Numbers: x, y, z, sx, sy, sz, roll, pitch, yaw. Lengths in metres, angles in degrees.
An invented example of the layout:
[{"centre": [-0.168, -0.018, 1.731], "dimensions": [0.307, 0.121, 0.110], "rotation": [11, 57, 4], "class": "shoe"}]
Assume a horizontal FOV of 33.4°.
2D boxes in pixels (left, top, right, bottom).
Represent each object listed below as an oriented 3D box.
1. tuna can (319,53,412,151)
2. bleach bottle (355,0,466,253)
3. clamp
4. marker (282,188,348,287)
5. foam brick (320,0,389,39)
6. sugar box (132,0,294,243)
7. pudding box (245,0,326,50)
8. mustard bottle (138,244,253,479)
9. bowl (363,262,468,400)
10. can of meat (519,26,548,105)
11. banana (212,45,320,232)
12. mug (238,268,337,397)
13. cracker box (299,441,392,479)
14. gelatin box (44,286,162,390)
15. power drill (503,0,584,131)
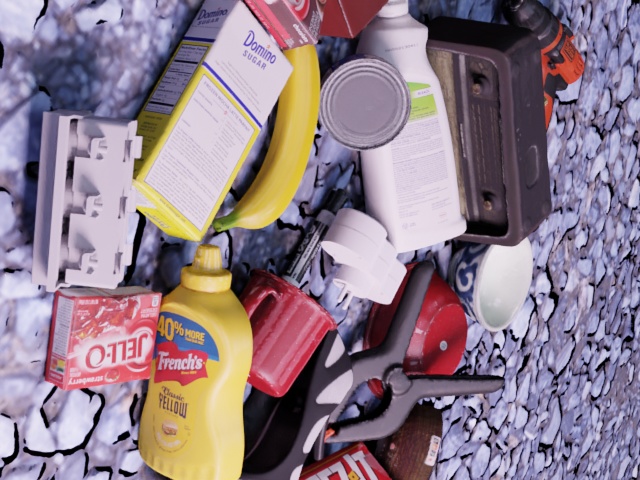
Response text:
[{"centre": [0.040, -0.128, 0.984], "dimensions": [0.034, 0.086, 0.086], "rotation": [-101, -172, -70], "class": "tuna can"}, {"centre": [0.086, -0.118, 1.052], "dimensions": [0.102, 0.068, 0.251], "rotation": [-17, 115, -25], "class": "bleach bottle"}, {"centre": [0.074, 0.131, 1.099], "dimensions": [0.209, 0.036, 0.164], "rotation": [-29, 101, -13], "class": "clamp"}, {"centre": [-0.007, 0.001, 1.019], "dimensions": [0.121, 0.020, 0.020], "rotation": [-60, 140, -19], "class": "marker"}, {"centre": [0.023, -0.225, 0.958], "dimensions": [0.078, 0.051, 0.053], "rotation": [-50, 136, -29], "class": "foam brick"}, {"centre": [-0.094, -0.097, 0.859], "dimensions": [0.093, 0.048, 0.176], "rotation": [47, 61, -48], "class": "sugar box"}, {"centre": [-0.028, -0.227, 0.876], "dimensions": [0.090, 0.039, 0.113], "rotation": [48, 42, -48], "class": "pudding box"}, {"centre": [-0.099, 0.098, 0.872], "dimensions": [0.058, 0.096, 0.192], "rotation": [-5, 105, -50], "class": "mustard bottle"}, {"centre": [0.116, 0.108, 1.178], "dimensions": [0.161, 0.055, 0.162], "rotation": [-19, 116, -46], "class": "bowl"}, {"centre": [0.185, -0.180, 1.134], "dimensions": [0.057, 0.102, 0.084], "rotation": [-40, 128, -38], "class": "can of meat"}, {"centre": [-0.033, -0.090, 0.940], "dimensions": [0.069, 0.037, 0.198], "rotation": [30, 77, -59], "class": "banana"}, {"centre": [-0.047, 0.079, 0.932], "dimensions": [0.081, 0.093, 0.117], "rotation": [-56, 158, -16], "class": "mug"}, {"centre": [0.041, 0.314, 1.024], "dimensions": [0.163, 0.214, 0.072], "rotation": [-15, 149, -49], "class": "cracker box"}, {"centre": [-0.167, 0.075, 0.833], "dimensions": [0.089, 0.030, 0.073], "rotation": [1, 101, -51], "class": "gelatin box"}, {"centre": [0.241, -0.173, 1.241], "dimensions": [0.184, 0.057, 0.187], "rotation": [29, 78, -51], "class": "power drill"}]
